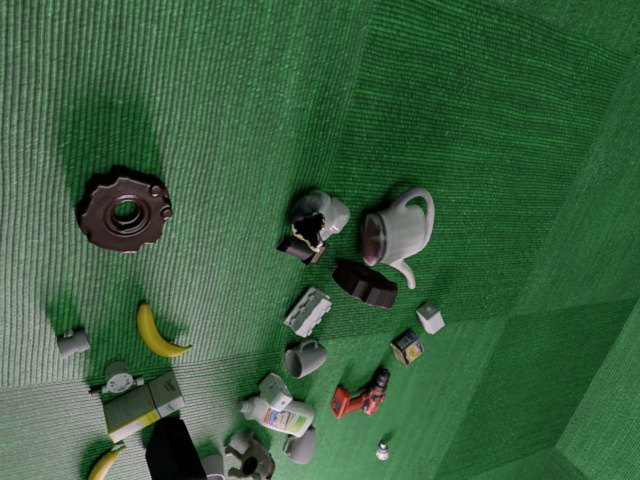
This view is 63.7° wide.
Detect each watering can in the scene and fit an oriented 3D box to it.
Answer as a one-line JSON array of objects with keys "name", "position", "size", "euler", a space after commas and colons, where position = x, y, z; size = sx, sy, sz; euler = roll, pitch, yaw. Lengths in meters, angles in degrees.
[{"name": "watering can", "position": [0.211, 0.017, 1.407], "size": [0.225, 0.106, 0.340], "euler": [-12, 124, -26]}]

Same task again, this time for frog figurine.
[{"name": "frog figurine", "position": [0.004, -0.063, 1.247], "size": [0.162, 0.123, 0.135], "euler": [-49, 135, -49]}]
